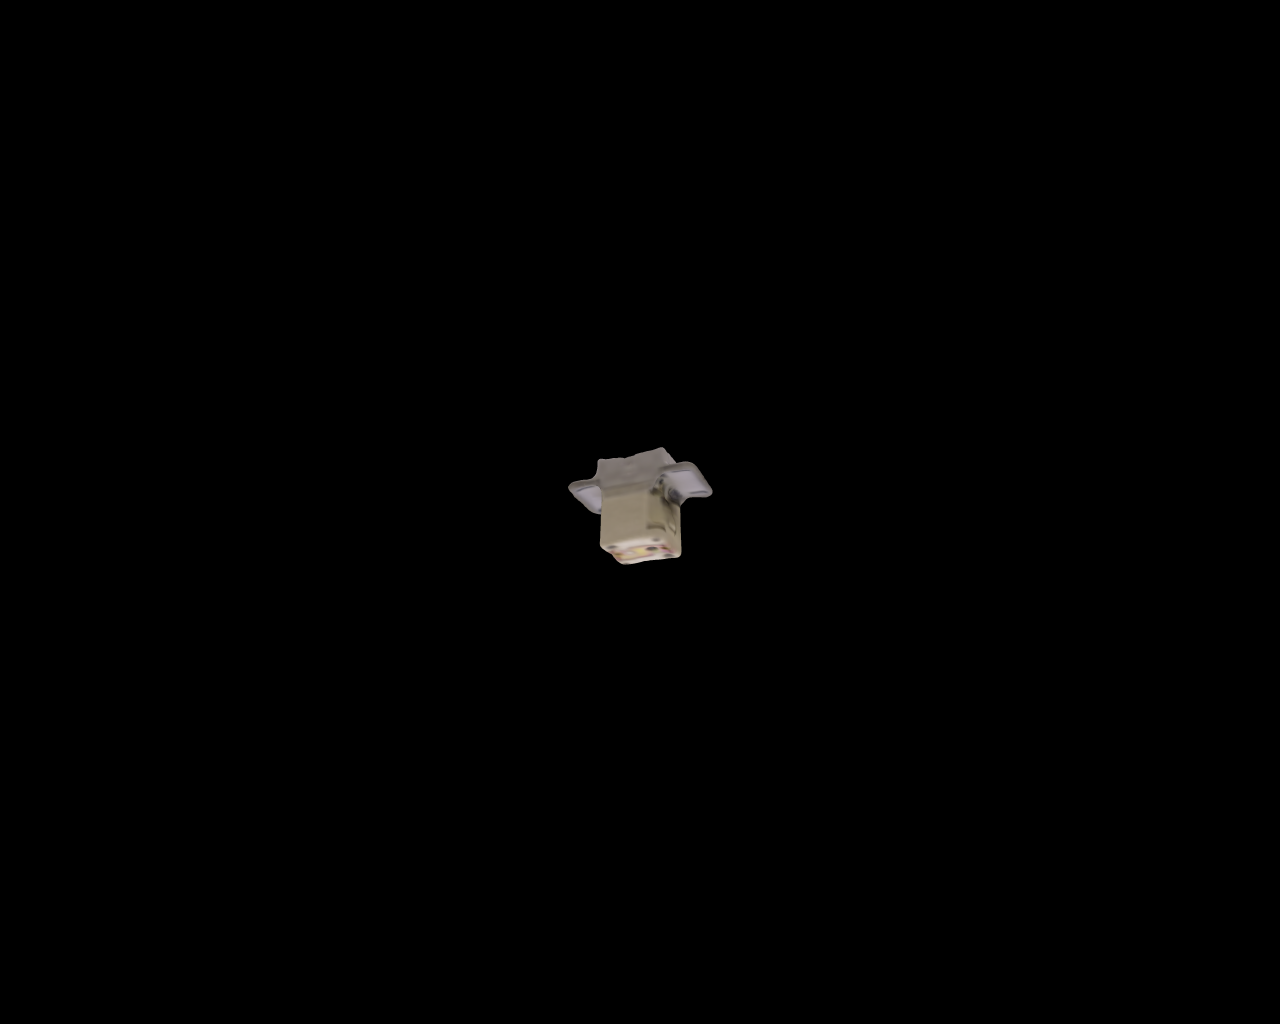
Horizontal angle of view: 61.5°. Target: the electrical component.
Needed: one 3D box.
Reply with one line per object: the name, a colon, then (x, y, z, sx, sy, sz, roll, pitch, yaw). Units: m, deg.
electrical component: (0.001, -0.003, 0.650, 0.081, 0.064, 0.042, -10, -28, 20)
